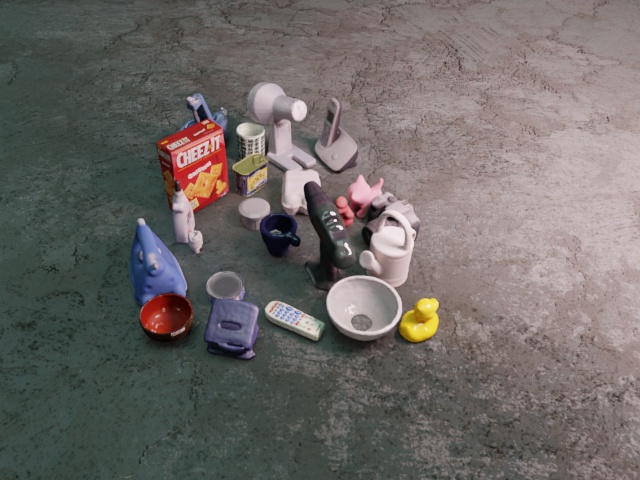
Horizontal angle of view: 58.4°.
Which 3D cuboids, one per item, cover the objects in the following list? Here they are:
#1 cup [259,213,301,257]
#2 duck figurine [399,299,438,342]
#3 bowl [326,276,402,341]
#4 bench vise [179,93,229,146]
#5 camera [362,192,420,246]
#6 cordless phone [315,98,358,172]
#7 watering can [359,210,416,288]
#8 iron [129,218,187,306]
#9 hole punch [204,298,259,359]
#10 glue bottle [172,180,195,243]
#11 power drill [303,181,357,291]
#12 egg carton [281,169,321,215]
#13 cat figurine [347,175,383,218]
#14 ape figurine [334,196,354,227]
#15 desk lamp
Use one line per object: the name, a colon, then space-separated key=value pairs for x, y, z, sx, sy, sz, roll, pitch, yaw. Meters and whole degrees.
cup: x=-0.091 y=0.001 z=1.401 sx=0.117 sy=0.095 sz=0.092 roll=34 pitch=52 yaw=27
duck figurine: x=0.221 y=0.168 z=1.256 sx=0.105 sy=0.086 sz=0.077 roll=-31 pitch=54 yaw=-30
bowl: x=0.094 y=0.162 z=1.262 sx=0.167 sy=0.075 sz=0.167 roll=2 pitch=44 yaw=-2
bench vise: x=-0.339 y=-0.342 z=1.645 sx=0.121 sy=0.220 sz=0.207 roll=6 pitch=44 yaw=3
camera: x=0.166 y=-0.050 z=1.464 sx=0.137 sy=0.101 sz=0.142 roll=-27 pitch=52 yaw=-27
cordless phone: x=0.052 y=-0.303 z=1.654 sx=0.094 sy=0.185 sz=0.147 roll=-23 pitch=50 yaw=-24
watering can: x=0.163 y=0.018 z=1.327 sx=0.100 sy=0.194 sz=0.173 roll=19 pitch=47 yaw=16
iron: x=-0.392 y=0.031 z=1.318 sx=0.119 sy=0.141 sz=0.257 roll=-17 pitch=48 yaw=-19
hole punch: x=-0.183 y=0.187 z=1.208 sx=0.108 sy=0.091 sz=0.101 roll=8 pitch=45 yaw=5
glue bottle: x=-0.341 y=-0.077 z=1.408 sx=0.037 sy=0.173 sz=0.078 roll=3 pitch=44 yaw=1
power drill: x=0.012 y=0.005 z=1.322 sx=0.076 sy=0.208 sz=0.229 roll=-16 pitch=48 yaw=-18
egg carton: x=-0.050 y=-0.132 z=1.556 sx=0.107 sy=0.069 sz=0.150 roll=0 pitch=45 yaw=-3
cat figurine: x=0.120 y=-0.124 z=1.524 sx=0.128 sy=0.118 sz=0.067 roll=-26 pitch=51 yaw=-26
ape figurine: x=0.050 y=-0.073 z=1.486 sx=0.077 sy=0.092 sz=0.076 roll=7 pitch=45 yaw=4
desk lamp: x=-0.107 y=-0.330 z=1.652 sx=0.202 sy=0.214 sz=0.118 roll=35 pitch=53 yaw=29
